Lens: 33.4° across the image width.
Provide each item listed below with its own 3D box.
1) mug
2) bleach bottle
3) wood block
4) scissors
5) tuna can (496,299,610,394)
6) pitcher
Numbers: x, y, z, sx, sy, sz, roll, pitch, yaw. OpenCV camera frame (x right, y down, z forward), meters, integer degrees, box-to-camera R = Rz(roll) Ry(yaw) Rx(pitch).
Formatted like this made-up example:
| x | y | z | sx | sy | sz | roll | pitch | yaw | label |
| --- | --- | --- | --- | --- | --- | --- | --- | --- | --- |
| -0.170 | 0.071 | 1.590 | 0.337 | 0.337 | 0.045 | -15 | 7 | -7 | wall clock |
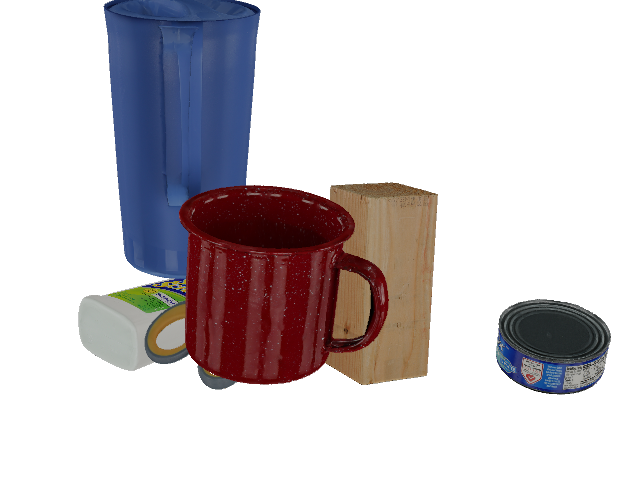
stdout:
| x | y | z | sx | sy | sz | roll | pitch | yaw | label |
| --- | --- | --- | --- | --- | --- | --- | --- | --- | --- |
| -0.020 | 0.026 | 0.573 | 0.117 | 0.081 | 0.093 | 12 | 24 | 15 | mug |
| -0.144 | 0.073 | 1.213 | 0.103 | 0.068 | 0.250 | 21 | 26 | 36 | bleach bottle |
| 0.065 | 0.044 | 1.189 | 0.090 | 0.206 | 0.091 | -4 | 14 | -29 | wood block |
| -0.075 | 0.033 | 0.832 | 0.096 | 0.016 | 0.201 | 1 | 44 | 10 | scissors |
| 0.181 | 0.083 | 0.835 | 0.086 | 0.034 | 0.086 | 1 | 29 | -1 | tuna can |
| -0.123 | -0.090 | 0.945 | 0.145 | 0.243 | 0.148 | 18 | 26 | 35 | pitcher |
